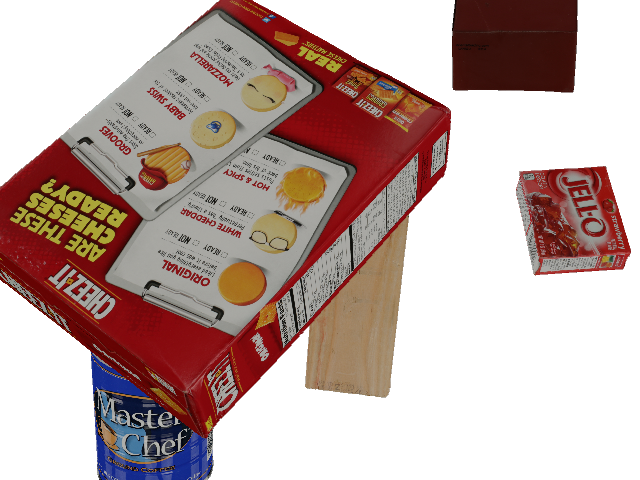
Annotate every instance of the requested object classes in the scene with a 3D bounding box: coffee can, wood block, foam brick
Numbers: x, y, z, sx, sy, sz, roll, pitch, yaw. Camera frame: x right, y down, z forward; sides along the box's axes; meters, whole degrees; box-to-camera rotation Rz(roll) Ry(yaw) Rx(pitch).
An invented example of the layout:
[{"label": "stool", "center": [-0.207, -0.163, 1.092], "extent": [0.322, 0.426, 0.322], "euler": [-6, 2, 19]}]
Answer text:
[{"label": "coffee can", "center": [-0.141, 0.136, 0.906], "extent": [0.103, 0.140, 0.103], "euler": [3, 28, -2]}, {"label": "wood block", "center": [0.038, 0.046, 1.091], "extent": [0.090, 0.206, 0.090], "euler": [6, 26, 4]}, {"label": "foam brick", "center": [0.123, -0.130, 0.678], "extent": [0.078, 0.051, 0.053], "euler": [3, -37, 10]}]

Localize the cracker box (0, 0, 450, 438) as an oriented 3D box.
[{"label": "cracker box", "center": [-0.056, -0.023, 0.590], "extent": [0.164, 0.213, 0.072], "euler": [33, -24, 23]}]

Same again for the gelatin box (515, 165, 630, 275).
[{"label": "gelatin box", "center": [0.202, -0.017, 0.860], "extent": [0.073, 0.089, 0.030], "euler": [-3, -34, -2]}]
